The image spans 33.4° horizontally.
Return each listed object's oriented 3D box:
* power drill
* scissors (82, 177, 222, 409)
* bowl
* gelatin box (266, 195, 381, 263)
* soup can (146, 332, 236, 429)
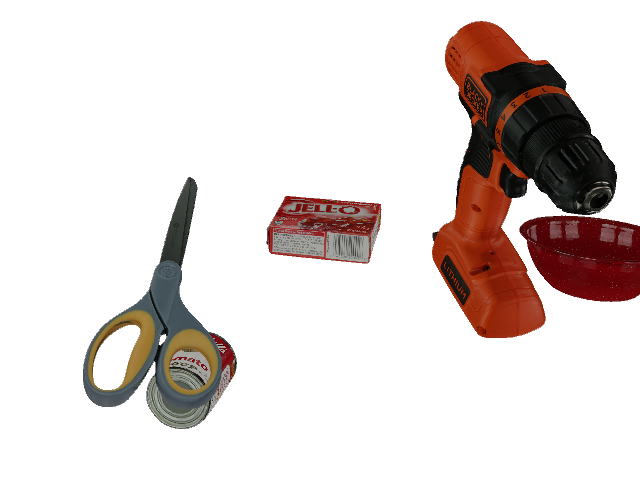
[{"bbox_3d":[0.127,-0.027,0.703,0.057,0.188,0.184,-8,41,-13],"label":"power drill"},{"bbox_3d":[-0.089,0.037,0.724,0.096,0.201,0.016,21,-41,8],"label":"scissors"},{"bbox_3d":[0.282,0.022,1.090,0.162,0.055,0.162,4,17,-1],"label":"bowl"},{"bbox_3d":[0.004,-0.011,0.924,0.089,0.030,0.073,6,24,9],"label":"gelatin box"},{"bbox_3d":[-0.132,0.142,1.096,0.068,0.068,0.102,0,16,11],"label":"soup can"}]
